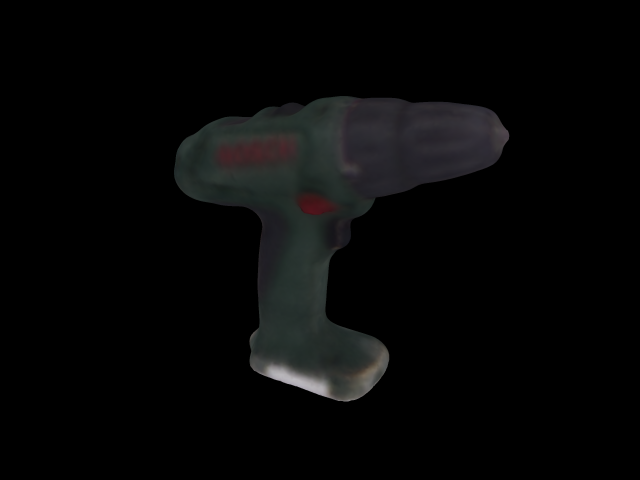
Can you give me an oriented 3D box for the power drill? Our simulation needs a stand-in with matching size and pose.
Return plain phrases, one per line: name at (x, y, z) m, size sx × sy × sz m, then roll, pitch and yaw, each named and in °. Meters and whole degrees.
power drill at (0.004, 0.001, 0.400) m, size 0.228 × 0.208 × 0.076 m, roll 12°, pitch 28°, yaw 25°
